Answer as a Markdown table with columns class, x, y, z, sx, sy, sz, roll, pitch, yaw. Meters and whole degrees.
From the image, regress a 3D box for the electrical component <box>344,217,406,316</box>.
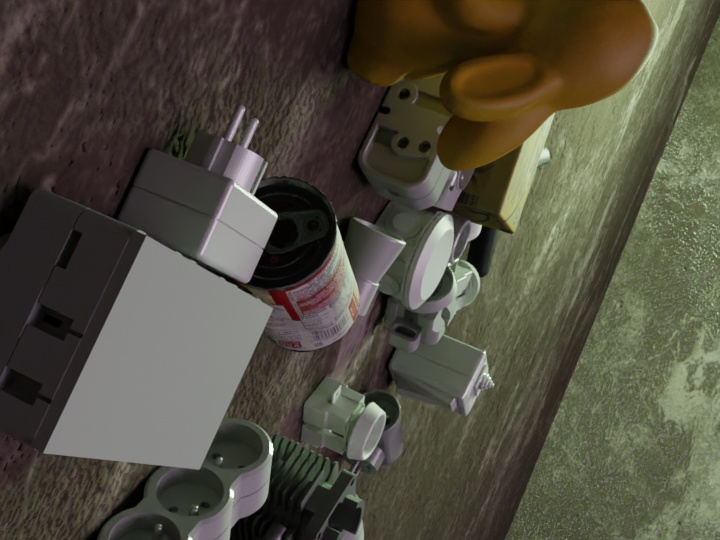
| class | x | y | z | sx | sy | sz | roll | pitch | yaw |
| --- | --- | --- | --- | --- | --- | --- | --- | --- | --- |
| electrical component | 0.000 | 0.000 | 0.778 | 0.065 | 0.044 | 0.044 | -65 | 163 | 7 |

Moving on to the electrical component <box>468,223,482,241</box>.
| class | x | y | z | sx | sy | sz | roll | pitch | yaw |
| --- | --- | --- | --- | --- | --- | --- | --- | --- | --- |
| electrical component | 0.098 | -0.053 | 1.001 | 0.040 | 0.040 | 0.046 | -58 | 165 | -28 |

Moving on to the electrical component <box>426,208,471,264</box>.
| class | x | y | z | sx | sy | sz | roll | pitch | yaw |
| --- | --- | --- | --- | --- | --- | --- | --- | --- | --- |
| electrical component | 0.067 | -0.032 | 0.921 | 0.040 | 0.046 | 0.040 | -55 | 158 | -35 |

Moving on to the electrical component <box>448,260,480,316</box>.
| class | x | y | z | sx | sy | sz | roll | pitch | yaw |
| --- | --- | --- | --- | --- | --- | --- | --- | --- | --- |
| electrical component | 0.085 | 0.016 | 1.036 | 0.055 | 0.048 | 0.066 | -23 | 133 | -55 |

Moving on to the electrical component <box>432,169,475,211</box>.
| class | x | y | z | sx | sy | sz | roll | pitch | yaw |
| --- | --- | --- | --- | --- | --- | --- | --- | --- | --- |
| electrical component | 0.061 | -0.089 | 0.839 | 0.077 | 0.044 | 0.079 | -70 | 162 | 8 |

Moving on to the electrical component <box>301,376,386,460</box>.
| class | x | y | z | sx | sy | sz | roll | pitch | yaw |
| --- | --- | --- | --- | --- | --- | --- | --- | --- | --- |
| electrical component | -0.013 | 0.121 | 0.859 | 0.048 | 0.055 | 0.066 | -49 | 154 | -45 |

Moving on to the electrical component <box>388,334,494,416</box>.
| class | x | y | z | sx | sy | sz | roll | pitch | yaw |
| --- | --- | --- | --- | --- | --- | --- | --- | --- | --- |
| electrical component | 0.081 | 0.101 | 1.037 | 0.061 | 0.096 | 0.061 | -62 | 162 | -17 |

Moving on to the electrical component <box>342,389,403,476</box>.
| class | x | y | z | sx | sy | sz | roll | pitch | yaw |
| --- | --- | --- | --- | --- | --- | --- | --- | --- | --- |
| electrical component | 0.009 | 0.160 | 0.987 | 0.079 | 0.043 | 0.077 | -58 | 160 | -27 |

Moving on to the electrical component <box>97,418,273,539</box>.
| class | x | y | z | sx | sy | sz | roll | pitch | yaw |
| --- | --- | --- | --- | --- | --- | --- | --- | --- | --- |
| electrical component | -0.103 | 0.157 | 0.644 | 0.138 | 0.052 | 0.073 | -46 | 153 | -49 |

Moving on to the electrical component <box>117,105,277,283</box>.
| class | x | y | z | sx | sy | sz | roll | pitch | yaw |
| --- | --- | --- | --- | --- | --- | --- | --- | --- | --- |
| electrical component | -0.069 | -0.042 | 0.517 | 0.076 | 0.047 | 0.066 | -67 | 163 | -5 |

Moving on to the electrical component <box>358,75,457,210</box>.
| class | x | y | z | sx | sy | sz | roll | pitch | yaw |
| --- | --- | --- | --- | --- | --- | --- | --- | --- | --- |
| electrical component | 0.043 | -0.095 | 0.766 | 0.095 | 0.054 | 0.059 | -65 | 162 | -9 |

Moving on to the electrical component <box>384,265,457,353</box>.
| class | x | y | z | sx | sy | sz | roll | pitch | yaw |
| --- | --- | --- | --- | --- | --- | --- | --- | --- | --- |
| electrical component | 0.054 | 0.024 | 0.935 | 0.078 | 0.058 | 0.057 | -55 | 161 | -33 |

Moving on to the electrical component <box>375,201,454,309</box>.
| class | x | y | z | sx | sy | sz | roll | pitch | yaw |
| --- | --- | --- | --- | --- | --- | --- | --- | --- | --- |
| electrical component | 0.039 | -0.013 | 0.855 | 0.080 | 0.051 | 0.080 | -55 | 159 | -34 |

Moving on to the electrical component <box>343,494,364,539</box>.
| class | x | y | z | sx | sy | sz | roll | pitch | yaw |
| --- | --- | --- | --- | --- | --- | --- | --- | --- | --- |
| electrical component | -0.024 | 0.222 | 0.951 | 0.055 | 0.055 | 0.047 | -52 | 153 | -40 |

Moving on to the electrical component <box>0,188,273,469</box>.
| class | x | y | z | sx | sy | sz | roll | pitch | yaw |
| --- | --- | --- | --- | --- | --- | --- | --- | --- | --- |
| electrical component | -0.106 | 0.031 | 0.472 | 0.089 | 0.062 | 0.150 | -66 | 162 | -6 |
